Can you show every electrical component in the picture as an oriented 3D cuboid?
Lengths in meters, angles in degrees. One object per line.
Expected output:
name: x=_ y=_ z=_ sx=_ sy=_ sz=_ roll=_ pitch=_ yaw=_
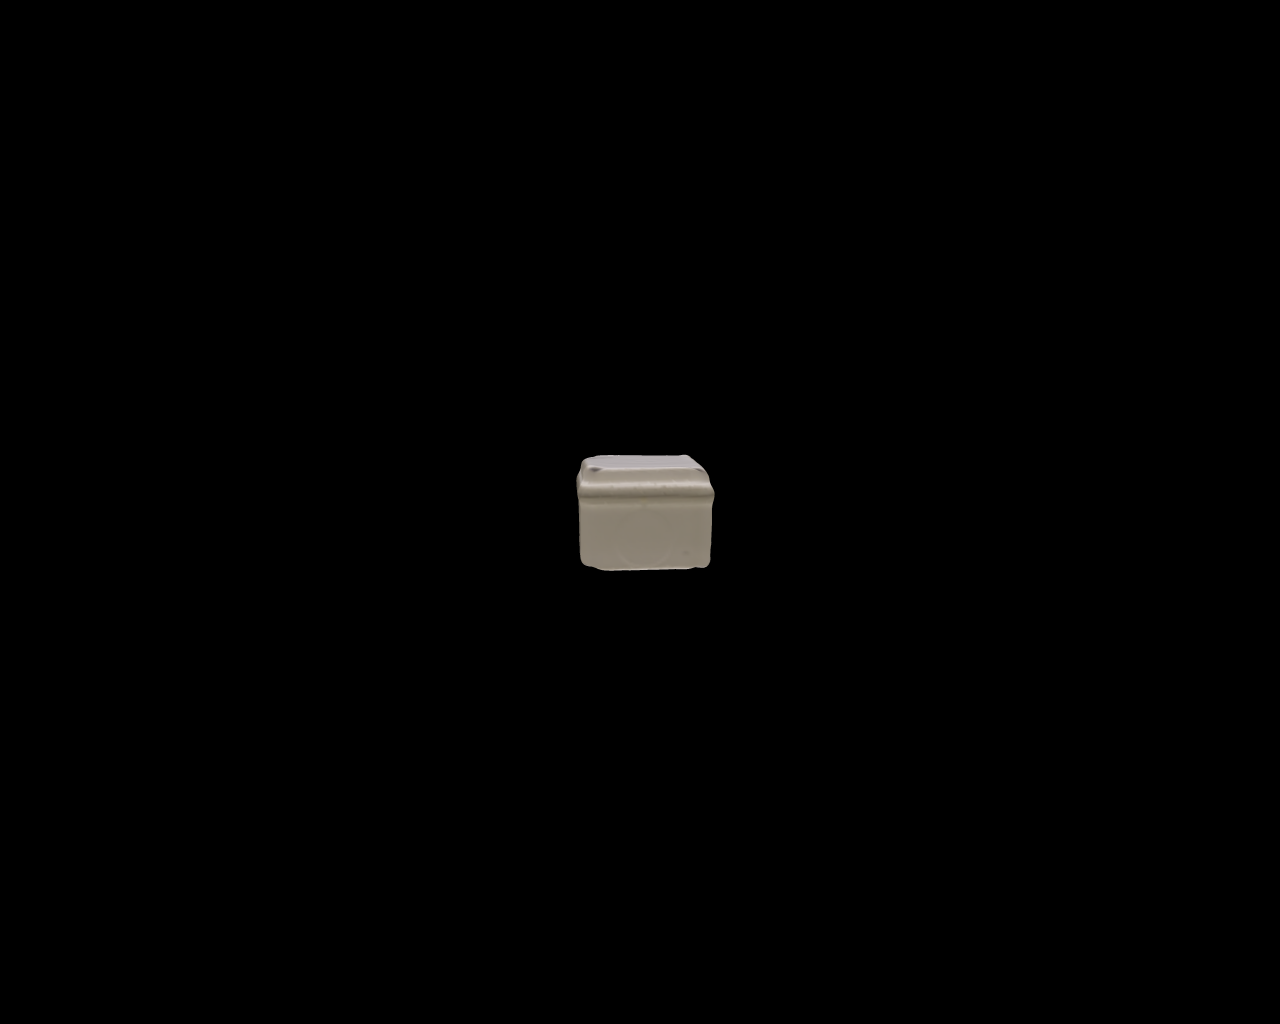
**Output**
electrical component: x=0.001 y=-0.003 z=0.650 sx=0.078 sy=0.057 sz=0.113 roll=0 pitch=7 yaw=-4
